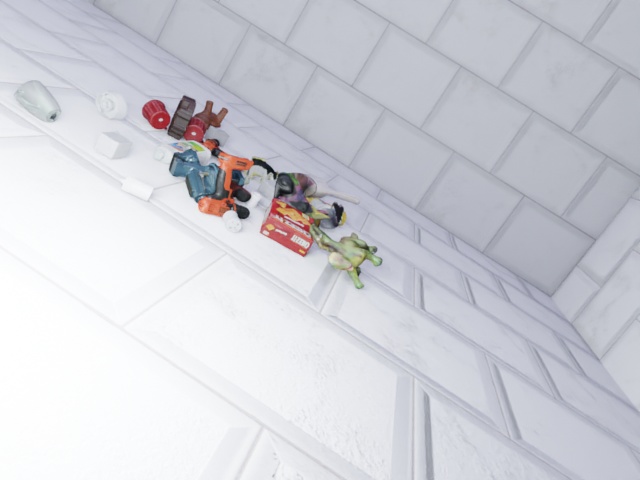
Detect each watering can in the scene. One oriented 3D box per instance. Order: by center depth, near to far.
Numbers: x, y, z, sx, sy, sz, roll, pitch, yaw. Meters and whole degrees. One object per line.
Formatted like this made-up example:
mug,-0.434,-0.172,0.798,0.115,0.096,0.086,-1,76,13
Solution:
watering can,-0.009,-0.223,2.256,0.349,0.103,0.225,20,9,24

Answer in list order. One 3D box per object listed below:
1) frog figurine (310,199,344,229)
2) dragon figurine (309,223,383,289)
frog figurine,0.006,-0.103,2.053,0.159,0.122,0.139,0,12,26
dragon figurine,0.068,0.012,1.673,0.240,0.121,0.417,37,14,-21
